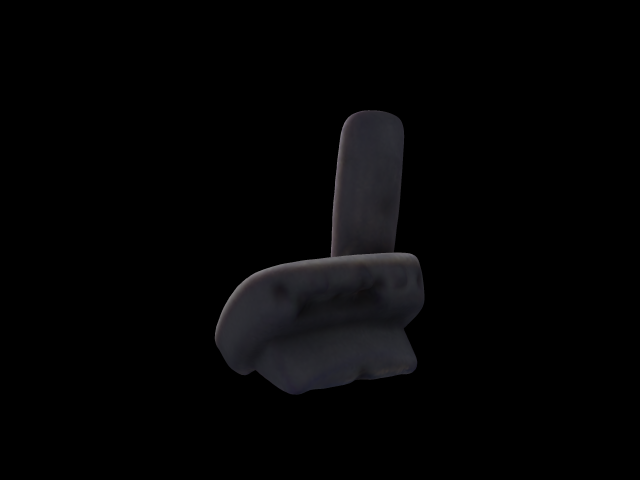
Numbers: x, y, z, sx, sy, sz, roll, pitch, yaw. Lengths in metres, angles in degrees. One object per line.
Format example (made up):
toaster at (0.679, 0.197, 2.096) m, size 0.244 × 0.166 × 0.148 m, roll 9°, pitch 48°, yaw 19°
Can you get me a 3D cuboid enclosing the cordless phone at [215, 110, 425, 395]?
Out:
cordless phone at (0.004, 0.001, 0.400) m, size 0.148 × 0.185 × 0.093 m, roll -4°, pitch 6°, yaw -39°
